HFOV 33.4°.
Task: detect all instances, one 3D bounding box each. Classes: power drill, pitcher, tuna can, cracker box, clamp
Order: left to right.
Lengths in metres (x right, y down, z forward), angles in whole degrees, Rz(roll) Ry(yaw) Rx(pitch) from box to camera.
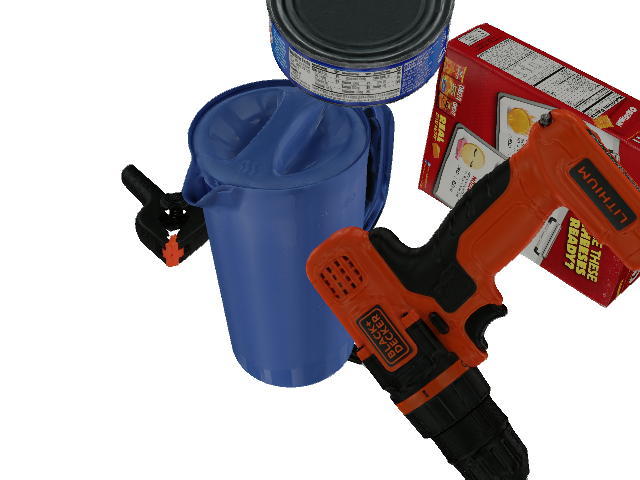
[{"bbox_3d":[-0.141,-0.034,1.110,0.120,0.039,0.171,-11,38,-8],"label":"clamp"},{"bbox_3d":[-0.018,-0.001,0.855,0.149,0.243,0.145,2,44,4],"label":"pitcher"},{"bbox_3d":[0.018,-0.104,0.494,0.086,0.086,0.034,0,-30,1],"label":"tuna can"},{"bbox_3d":[0.108,0.032,0.607,0.188,0.184,0.057,-39,-4,16],"label":"power drill"},{"bbox_3d":[0.195,-0.069,0.924,0.214,0.164,0.072,34,50,28],"label":"cracker box"}]

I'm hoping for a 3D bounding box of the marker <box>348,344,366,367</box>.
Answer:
[{"bbox_3d":[0.073,0.128,1.052,0.121,0.020,0.020,22,5,14],"label":"marker"}]
